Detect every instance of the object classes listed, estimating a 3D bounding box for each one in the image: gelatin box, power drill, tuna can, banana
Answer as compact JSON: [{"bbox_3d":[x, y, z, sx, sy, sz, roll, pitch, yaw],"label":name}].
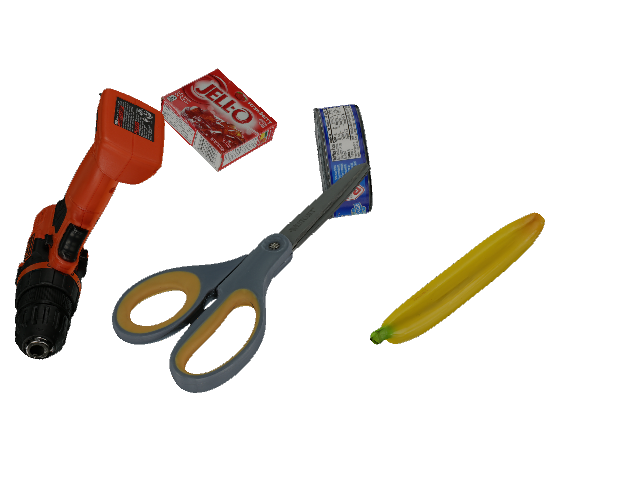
[{"bbox_3d":[-0.099,-0.117,1.024,0.073,0.089,0.030,-34,-21,-34],"label":"gelatin box"},{"bbox_3d":[-0.193,-0.017,0.868,0.057,0.188,0.184,24,28,-24],"label":"power drill"},{"bbox_3d":[0.017,-0.061,0.817,0.033,0.086,0.086,-8,0,-2],"label":"tuna can"},{"bbox_3d":[0.131,0.043,1.015,0.198,0.037,0.069,-38,0,-3],"label":"banana"}]

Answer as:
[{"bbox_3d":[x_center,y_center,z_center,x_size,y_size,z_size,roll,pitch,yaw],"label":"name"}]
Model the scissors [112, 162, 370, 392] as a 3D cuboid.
[{"bbox_3d":[-0.047,0.008,0.626,0.096,0.016,0.201,11,44,18],"label":"scissors"}]
